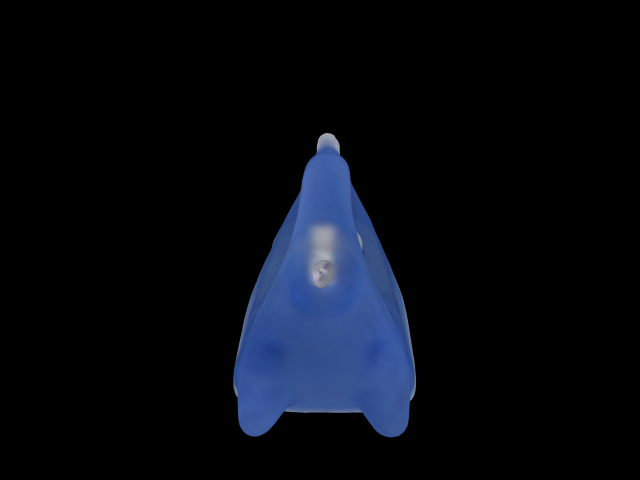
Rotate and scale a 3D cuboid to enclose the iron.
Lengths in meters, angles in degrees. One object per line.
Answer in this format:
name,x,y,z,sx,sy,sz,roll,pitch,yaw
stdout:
iron,0.004,0.001,0.400,0.118,0.141,0.258,0,37,0
